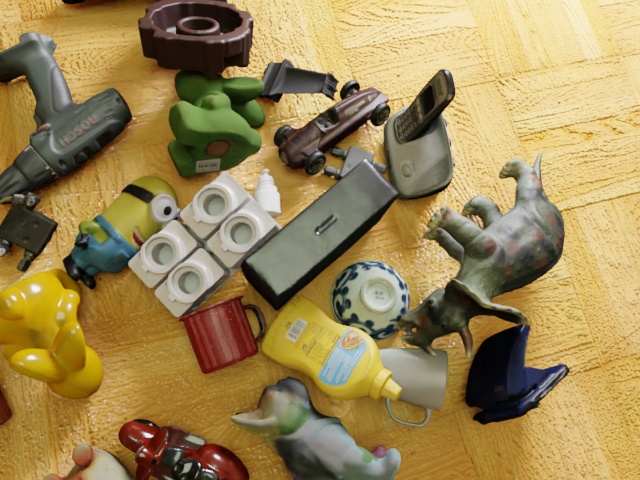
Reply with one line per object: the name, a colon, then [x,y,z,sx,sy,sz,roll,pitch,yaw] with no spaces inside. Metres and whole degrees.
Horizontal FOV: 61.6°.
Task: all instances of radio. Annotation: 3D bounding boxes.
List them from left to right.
radio: [-0.002,-0.002,0.757,0.229,0.131,0.073,-40,83,-14]

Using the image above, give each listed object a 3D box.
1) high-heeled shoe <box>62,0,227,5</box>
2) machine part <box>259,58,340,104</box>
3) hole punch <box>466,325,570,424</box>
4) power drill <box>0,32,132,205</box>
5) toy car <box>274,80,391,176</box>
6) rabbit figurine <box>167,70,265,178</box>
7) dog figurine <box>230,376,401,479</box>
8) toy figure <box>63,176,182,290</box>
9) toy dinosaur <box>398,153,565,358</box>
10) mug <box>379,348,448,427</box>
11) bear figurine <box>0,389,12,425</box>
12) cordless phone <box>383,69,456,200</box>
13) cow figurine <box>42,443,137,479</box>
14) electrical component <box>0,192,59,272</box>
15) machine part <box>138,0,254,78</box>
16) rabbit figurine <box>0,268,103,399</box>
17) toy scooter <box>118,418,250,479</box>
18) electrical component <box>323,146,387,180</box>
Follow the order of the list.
high-heeled shoe: [-0.279,-0.399,0.877,0.249,0.086,0.145,-28,112,5]
machine part: [-0.036,-0.247,0.846,0.139,0.039,0.084,16,67,27]
hole punch: [0.257,0.186,0.743,0.116,0.142,0.092,-34,83,-28]
power drill: [-0.414,-0.187,0.785,0.232,0.086,0.207,-33,77,-12]
toy car: [0.021,-0.182,0.838,0.202,0.053,0.089,-37,60,-13]
rabbit figurine: [-0.159,-0.200,0.803,0.159,0.121,0.170,-13,62,-13]
dog figurine: [-0.021,0.289,0.696,0.219,0.108,0.191,21,77,3]
toy figure: [-0.278,-0.017,0.756,0.180,0.082,0.089,-42,86,-12]
toy dinosaur: [0.275,0.005,0.773,0.405,0.131,0.192,-33,75,-24]
mug: [0.118,0.199,0.751,0.107,0.080,0.109,10,80,9]
bear figurine: [-0.511,0.206,0.651,0.196,0.120,0.132,-24,83,-10]
cordless phone: [0.165,-0.150,0.789,0.089,0.184,0.146,-4,76,-12]
cow figurine: [-0.232,0.340,0.658,0.195,0.127,0.085,34,73,18]
electrical component: [-0.416,-0.016,0.744,0.078,0.045,0.102,37,86,-13]
machine part: [-0.186,-0.312,0.820,0.179,0.056,0.179,4,43,-4]
rabbit figurine: [-0.337,0.129,0.689,0.122,0.162,0.173,-35,100,-26]
toy scooter: [-0.171,0.277,0.663,0.184,0.135,0.075,27,72,-1]
electrical component: [0.057,-0.113,0.849,0.094,0.021,0.063,20,74,-1]
